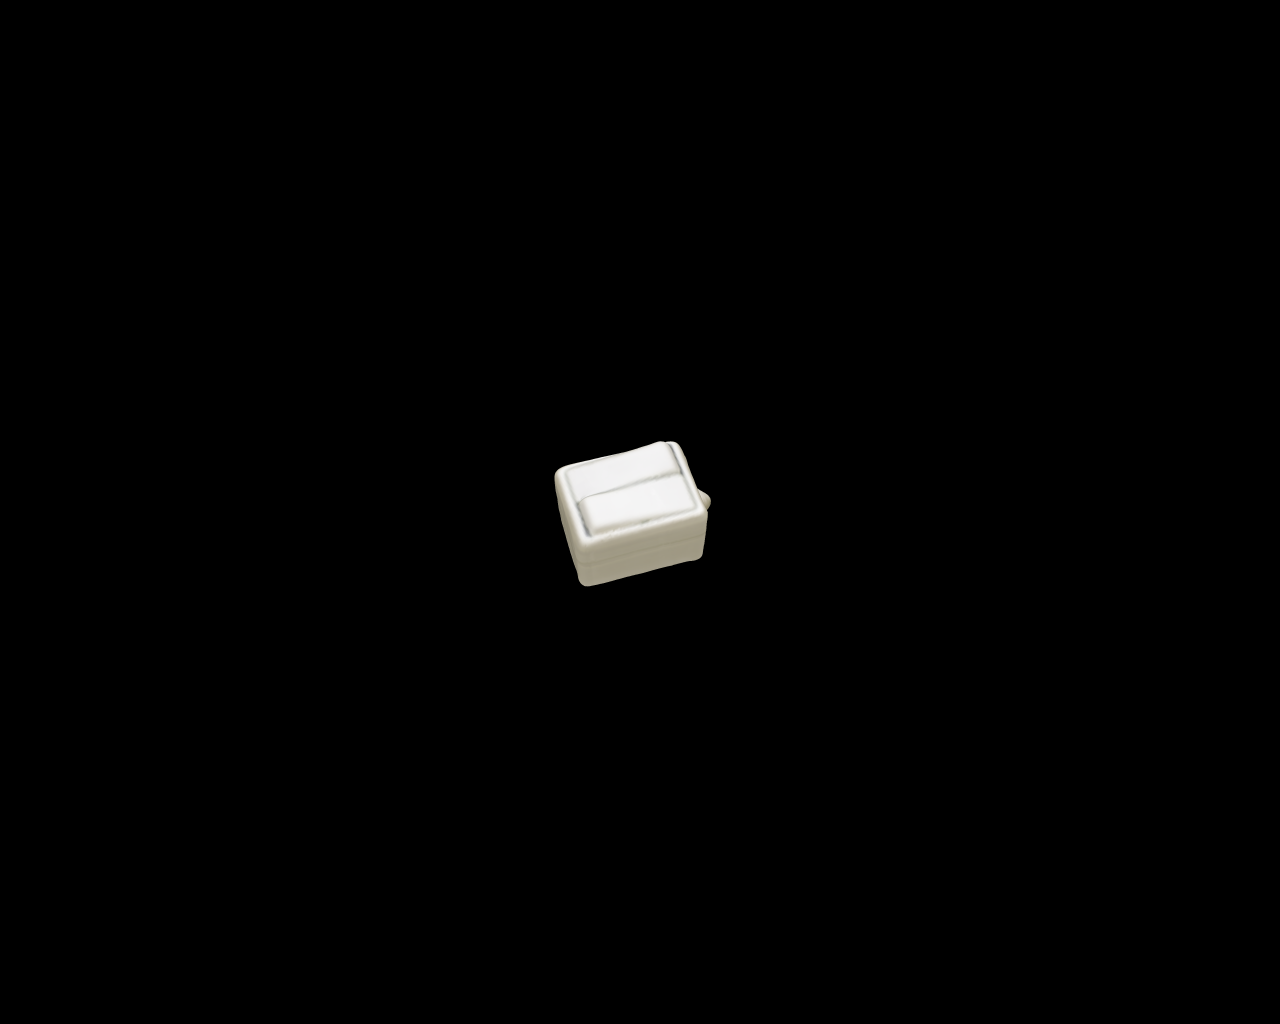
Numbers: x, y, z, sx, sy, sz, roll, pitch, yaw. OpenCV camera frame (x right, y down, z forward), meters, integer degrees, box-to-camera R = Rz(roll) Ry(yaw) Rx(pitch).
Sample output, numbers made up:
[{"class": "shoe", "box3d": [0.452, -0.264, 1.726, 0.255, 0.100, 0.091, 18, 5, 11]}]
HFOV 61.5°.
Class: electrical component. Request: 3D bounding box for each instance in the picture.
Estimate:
[{"class": "electrical component", "box3d": [0.001, -0.003, 0.650, 0.096, 0.062, 0.061, -14, -32, -9]}]
